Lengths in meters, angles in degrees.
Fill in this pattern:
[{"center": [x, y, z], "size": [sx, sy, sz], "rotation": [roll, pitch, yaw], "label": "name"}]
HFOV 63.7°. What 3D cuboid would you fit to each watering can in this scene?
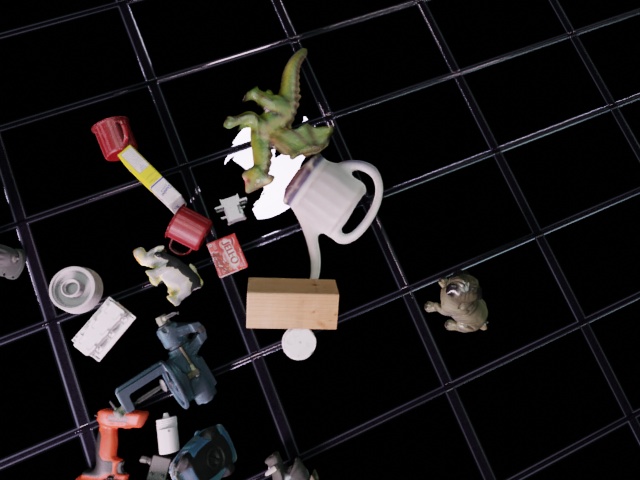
[{"center": [0.004, -0.064, 1.267], "size": [0.225, 0.103, 0.349], "rotation": [35, 84, 3], "label": "watering can"}]

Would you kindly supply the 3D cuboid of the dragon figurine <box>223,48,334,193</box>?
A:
[{"center": [-0.076, -0.293, 1.278], "size": [0.244, 0.120, 0.414], "rotation": [34, 77, 14], "label": "dragon figurine"}]
